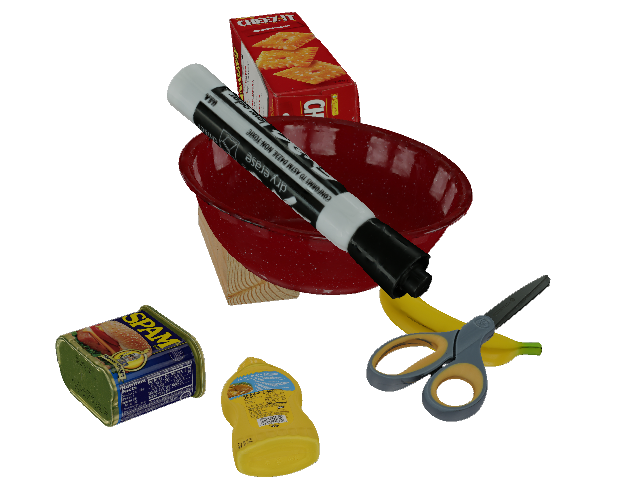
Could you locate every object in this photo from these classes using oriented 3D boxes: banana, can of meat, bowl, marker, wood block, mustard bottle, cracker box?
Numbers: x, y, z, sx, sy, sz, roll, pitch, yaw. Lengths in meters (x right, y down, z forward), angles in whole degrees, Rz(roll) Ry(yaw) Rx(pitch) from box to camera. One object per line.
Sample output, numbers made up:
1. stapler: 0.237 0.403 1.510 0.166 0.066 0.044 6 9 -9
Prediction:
1. banana: 0.114 0.081 1.030 0.069 0.037 0.198 1 18 -45
2. can of meat: -0.157 0.101 0.872 0.083 0.057 0.102 -17 29 -35
3. bowl: 0.000 -0.015 0.596 0.162 0.055 0.162 6 27 -3
4. marker: -0.008 -0.021 0.370 0.121 0.020 0.020 41 19 23
5. wood block: -0.092 -0.012 1.332 0.090 0.090 0.206 -6 29 -15
6. mustard bottle: -0.067 0.196 1.256 0.096 0.058 0.192 -9 29 -10
7. cracker box: -0.021 -0.086 0.899 0.072 0.164 0.214 -9 28 -9

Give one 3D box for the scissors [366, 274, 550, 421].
1. scissors: 0.129 0.081 0.810 0.201 0.016 0.096 -17 42 -27
